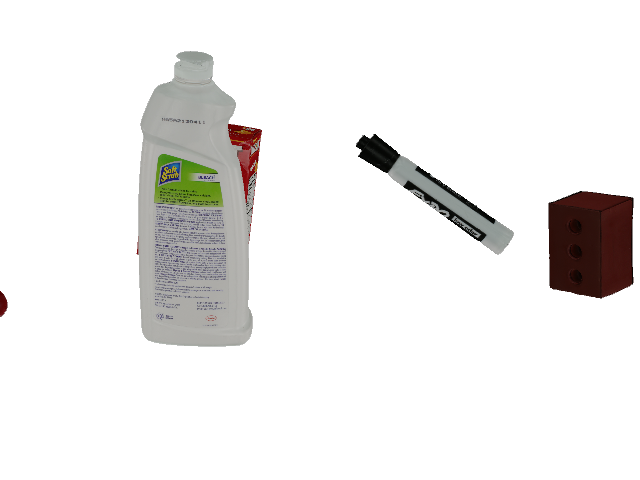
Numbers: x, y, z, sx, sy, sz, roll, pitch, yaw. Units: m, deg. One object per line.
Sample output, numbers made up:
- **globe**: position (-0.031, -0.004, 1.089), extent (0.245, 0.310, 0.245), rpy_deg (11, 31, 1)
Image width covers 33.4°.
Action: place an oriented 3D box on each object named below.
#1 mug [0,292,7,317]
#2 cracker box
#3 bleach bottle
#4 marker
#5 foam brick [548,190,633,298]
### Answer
- **mug**: position (-0.245, 0.078, 0.635), extent (0.093, 0.081, 0.117), rpy_deg (20, 24, 36)
- **cracker box**: position (-0.185, -0.072, 1.613), extent (0.164, 0.214, 0.072), rpy_deg (10, 20, 6)
- **bleach bottle**: position (-0.102, -0.033, 0.903), extent (0.102, 0.251, 0.068), rpy_deg (2, 25, -7)
- **marker**: position (0.075, -0.033, 0.716), extent (0.121, 0.020, 0.020), rpy_deg (35, 0, 0)
- **foam brick**: position (0.227, 0.003, 0.894), extent (0.051, 0.078, 0.053), rpy_deg (-20, 22, -41)
